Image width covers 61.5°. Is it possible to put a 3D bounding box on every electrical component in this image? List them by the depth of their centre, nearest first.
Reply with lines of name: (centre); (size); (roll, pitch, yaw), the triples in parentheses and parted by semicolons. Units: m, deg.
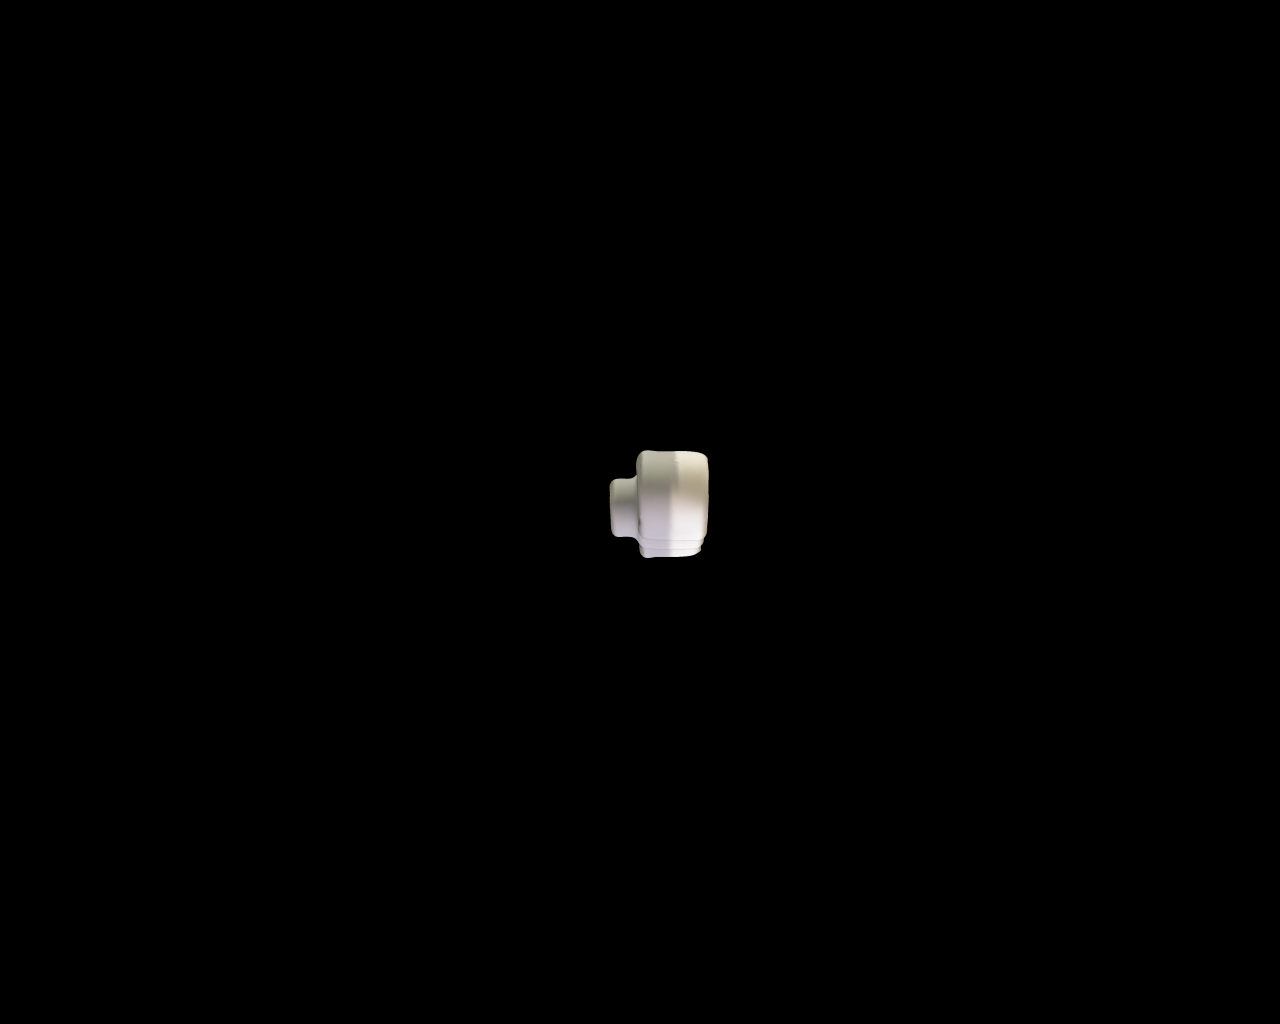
electrical component: (0.001, -0.003, 0.650); (0.074, 0.052, 0.138); (0, -9, 0)
